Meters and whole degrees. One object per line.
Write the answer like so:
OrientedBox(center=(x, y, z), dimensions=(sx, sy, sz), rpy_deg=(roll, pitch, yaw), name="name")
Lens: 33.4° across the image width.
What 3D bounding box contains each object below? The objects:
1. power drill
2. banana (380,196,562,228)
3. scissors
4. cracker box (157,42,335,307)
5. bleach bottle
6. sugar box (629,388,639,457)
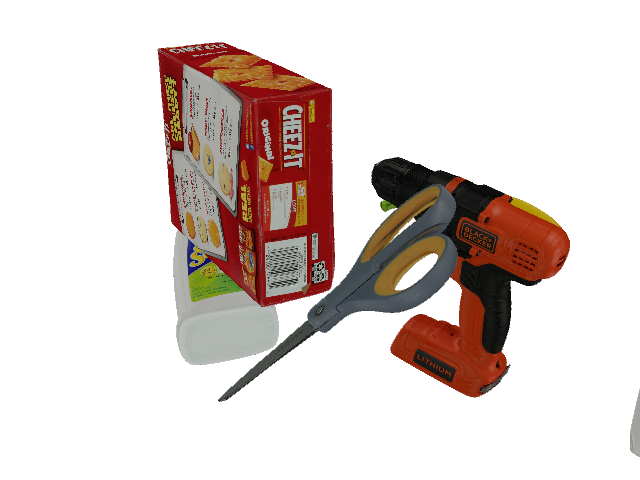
OrientedBox(center=(0.113, 0.032, 0.934), dimensions=(0.185, 0.188, 0.057), rpy_deg=(29, 41, 27), name="power drill")
OrientedBox(center=(0.166, -0.027, 1.115), dimensions=(0.198, 0.037, 0.069), rpy_deg=(11, 38, 23), name="banana")
OrientedBox(center=(0.013, 0.048, 0.646), dimensions=(0.016, 0.202, 0.096), rpy_deg=(40, 7, -24), name="scissors")
OrientedBox(center=(-0.063, -0.063, 0.873), dimensions=(0.072, 0.164, 0.214), rpy_deg=(-11, 23, -24), name="cracker box")
OrientedBox(center=(-0.114, 0.019, 1.115), dimensions=(0.102, 0.068, 0.251), rpy_deg=(-10, 37, -10), name="bleach bottle")
OrientedBox(center=(0.295, 0.142, 0.718), dimensions=(0.048, 0.093, 0.176), rpy_deg=(-15, 29, -37), name="sugar box")
